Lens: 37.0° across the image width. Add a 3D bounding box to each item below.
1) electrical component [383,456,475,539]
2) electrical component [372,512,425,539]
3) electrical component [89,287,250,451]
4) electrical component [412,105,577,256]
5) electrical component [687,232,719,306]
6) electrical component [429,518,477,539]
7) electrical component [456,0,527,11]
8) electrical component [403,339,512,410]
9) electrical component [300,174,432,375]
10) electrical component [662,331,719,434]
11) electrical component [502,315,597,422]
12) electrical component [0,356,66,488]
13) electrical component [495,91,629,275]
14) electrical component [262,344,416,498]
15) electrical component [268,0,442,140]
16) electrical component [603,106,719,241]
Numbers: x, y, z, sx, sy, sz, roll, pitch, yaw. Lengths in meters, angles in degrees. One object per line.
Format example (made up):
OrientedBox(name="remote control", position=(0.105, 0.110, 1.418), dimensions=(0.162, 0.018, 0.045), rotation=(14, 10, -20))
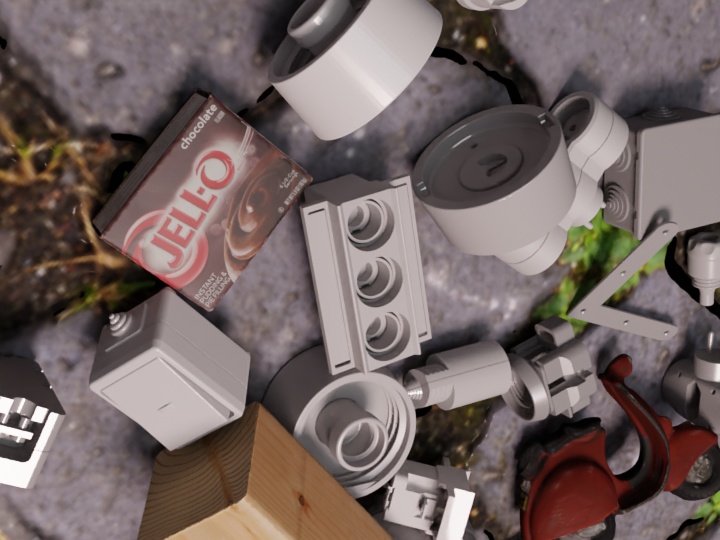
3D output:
OrientedBox(name="electrical component", position=(0.050, 0.172, 0.814), dimensions=(0.064, 0.081, 0.042), rotation=(13, 100, -2))
OrientedBox(name="electrical component", position=(0.027, 0.222, 0.833), dimensions=(0.055, 0.047, 0.055), rotation=(-9, 110, -25))
OrientedBox(name="electrical component", position=(-0.124, 0.062, 0.678), dimensions=(0.062, 0.061, 0.096), rotation=(-30, 126, 25))
OrientedBox(name="electrical component", position=(0.097, -0.057, 0.744), dimensions=(0.108, 0.108, 0.060), rotation=(-40, 127, -11))
OrientedBox(name="electrical component", position=(0.294, 0.001, 0.908), dimensions=(0.035, 0.035, 0.061), rotation=(-17, 116, -22))
OrientedBox(name="electrical component", position=(0.077, 0.219, 0.847), dimensions=(0.044, 0.065, 0.044), rotation=(-6, 119, -10))
OrientedBox(name="electrical component", position=(0.090, -0.195, 0.727), dimensions=(0.040, 0.046, 0.040), rotation=(-9, 111, -26))
OrientedBox(name="electrical component", position=(0.068, 0.082, 0.810), dimensions=(0.081, 0.043, 0.043), rotation=(-13, 112, -24))
OrientedBox(name="electrical component", position=(0.000, 0.000, 0.735), dimensions=(0.079, 0.063, 0.121), rotation=(-19, 114, -22))
OrientedBox(name="electrical component", position=(0.302, 0.092, 0.918), dimensions=(0.043, 0.077, 0.079), rotation=(-8, 110, -25))
OrientedBox(name="electrical component", position=(0.144, 0.083, 0.842), dimensions=(0.057, 0.058, 0.078), rotation=(-26, 114, -20))
OrientedBox(name="electrical component", position=(-0.216, 0.088, 0.634), dimensions=(0.050, 0.089, 0.055), rotation=(22, 95, -32))
OrientedBox(name="electrical component", position=(0.156, -0.057, 0.805), dimensions=(0.074, 0.052, 0.138), rotation=(31, 90, -32))
OrientedBox(name="electrical component", position=(-0.011, 0.112, 0.768), dimensions=(0.108, 0.060, 0.108), rotation=(-9, 111, -25))
OrientedBox(name="electrical component", position=(-0.010, -0.140, 0.660), dimensions=(0.060, 0.108, 0.108), rotation=(41, 85, -26))
OrientedBox(name="electrical component", position=(0.238, -0.078, 0.843), dimensions=(0.100, 0.048, 0.099), rotation=(-13, 112, -24))
